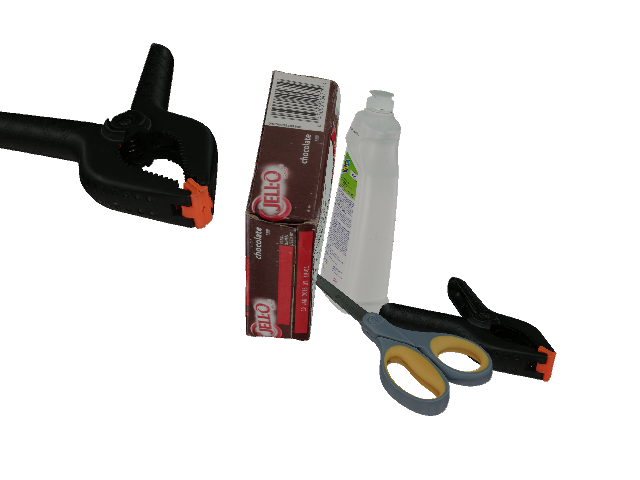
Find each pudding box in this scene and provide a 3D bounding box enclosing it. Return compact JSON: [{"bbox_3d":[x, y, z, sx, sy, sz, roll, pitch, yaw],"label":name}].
[{"bbox_3d":[-0.015,-0.018,0.555,0.039,0.113,0.090,8,-44,2],"label":"pudding box"}]

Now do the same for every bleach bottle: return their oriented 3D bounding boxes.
[{"bbox_3d":[0.055,-0.046,1.237,0.068,0.251,0.103,0,22,-23],"label":"bleach bottle"}]

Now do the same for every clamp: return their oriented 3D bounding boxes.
[{"bbox_3d":[-0.127,-0.075,0.744,0.164,0.036,0.210,-33,46,-29],"label":"clamp"},{"bbox_3d":[0.155,0.082,1.028,0.172,0.039,0.120,24,36,30],"label":"clamp"}]

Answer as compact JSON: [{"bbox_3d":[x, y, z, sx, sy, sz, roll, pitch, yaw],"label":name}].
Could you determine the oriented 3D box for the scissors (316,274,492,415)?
[{"bbox_3d":[0.064,0.069,0.849,0.096,0.016,0.202,-9,33,-17],"label":"scissors"}]
